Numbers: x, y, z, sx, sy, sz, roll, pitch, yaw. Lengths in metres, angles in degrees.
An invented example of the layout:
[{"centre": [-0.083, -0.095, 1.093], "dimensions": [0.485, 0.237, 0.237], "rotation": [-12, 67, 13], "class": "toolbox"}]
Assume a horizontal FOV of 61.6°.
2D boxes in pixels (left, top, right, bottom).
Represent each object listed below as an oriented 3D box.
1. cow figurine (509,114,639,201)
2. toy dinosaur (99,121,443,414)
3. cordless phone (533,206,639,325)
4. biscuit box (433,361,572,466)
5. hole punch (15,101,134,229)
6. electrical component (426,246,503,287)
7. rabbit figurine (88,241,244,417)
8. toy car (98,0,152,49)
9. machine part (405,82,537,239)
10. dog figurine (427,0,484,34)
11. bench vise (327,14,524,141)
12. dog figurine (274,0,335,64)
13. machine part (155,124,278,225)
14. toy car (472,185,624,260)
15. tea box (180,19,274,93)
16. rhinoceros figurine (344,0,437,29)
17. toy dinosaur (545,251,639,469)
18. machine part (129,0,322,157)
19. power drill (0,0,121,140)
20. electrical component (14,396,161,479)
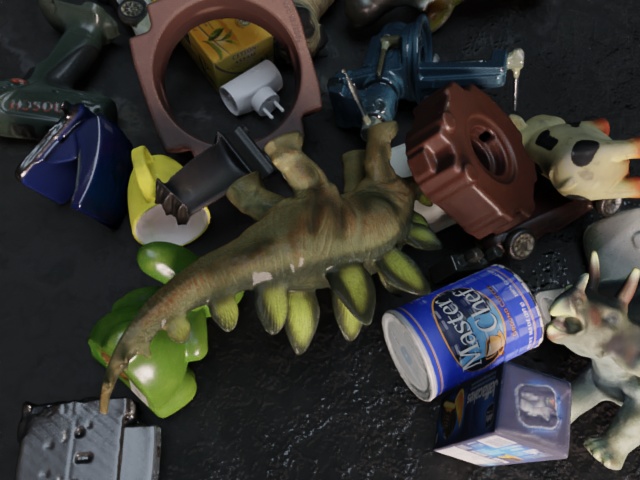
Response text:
[{"centre": [0.298, -0.107, 0.670], "dimensions": [0.127, 0.085, 0.195], "rotation": [-7, 27, 4], "class": "cow figurine"}, {"centre": [-0.001, -0.002, 0.523], "dimensions": [0.471, 0.105, 0.198], "rotation": [-21, 73, -31], "class": "toy dinosaur"}, {"centre": [0.334, 0.040, 0.644], "dimensions": [0.184, 0.088, 0.146], "rotation": [-6, 67, -2], "class": "cordless phone"}, {"centre": [0.162, 0.170, 0.505], "dimensions": [0.059, 0.202, 0.063], "rotation": [16, 65, 4], "class": "biscuit box"}, {"centre": [-0.262, -0.081, 0.623], "dimensions": [0.092, 0.142, 0.116], "rotation": [32, 81, 11], "class": "hole punch"}, {"centre": [0.165, 0.033, 0.635], "dimensions": [0.063, 0.094, 0.021], "rotation": [-2, 64, -36], "class": "electrical component"}, {"centre": [-0.152, 0.068, 0.562], "dimensions": [0.121, 0.159, 0.170], "rotation": [32, 57, 20], "class": "rabbit figurine"}, {"centre": [-0.276, -0.340, 0.762], "dimensions": [0.056, 0.073, 0.202], "rotation": [-29, 72, -16], "class": "toy car"}, {"centre": [0.174, -0.092, 0.602], "dimensions": [0.179, 0.056, 0.179], "rotation": [19, 57, -33], "class": "machine part"}, {"centre": [0.244, -0.398, 0.822], "dimensions": [0.219, 0.191, 0.108], "rotation": [-30, 72, 20], "class": "dog figurine"}, {"centre": [0.137, -0.213, 0.701], "dimensions": [0.241, 0.128, 0.224], "rotation": [2, 42, 20], "class": "bench vise"}, {"centre": [-0.003, -0.352, 0.789], "dimensions": [0.172, 0.121, 0.190], "rotation": [-15, 82, -7], "class": "dog figurine"}, {"centre": [-0.112, -0.069, 0.584], "dimensions": [0.139, 0.039, 0.084], "rotation": [-37, 97, -32], "class": "machine part"}, {"centre": [0.281, -0.030, 0.671], "dimensions": [0.202, 0.089, 0.053], "rotation": [-22, 114, -15], "class": "toy car"}, {"centre": [-0.149, -0.303, 0.760], "dimensions": [0.098, 0.068, 0.170], "rotation": [-33, 72, -16], "class": "tea box"}, {"centre": [0.115, -0.360, 0.736], "dimensions": [0.190, 0.073, 0.112], "rotation": [-18, 77, 28], "class": "rhinoceros figurine"}, {"centre": [0.374, 0.167, 0.541], "dimensions": [0.405, 0.131, 0.192], "rotation": [32, 95, -1], "class": "toy dinosaur"}, {"centre": [-0.111, -0.196, 0.658], "dimensions": [0.201, 0.087, 0.201], "rotation": [-18, 96, -5], "class": "machine part"}, {"centre": [-0.369, -0.225, 0.702], "dimensions": [0.232, 0.086, 0.207], "rotation": [13, 62, -1], "class": "power drill"}, {"centre": [-0.228, 0.216, 0.532], "dimensions": [0.134, 0.058, 0.115], "rotation": [-3, 69, -5], "class": "electrical component"}]
